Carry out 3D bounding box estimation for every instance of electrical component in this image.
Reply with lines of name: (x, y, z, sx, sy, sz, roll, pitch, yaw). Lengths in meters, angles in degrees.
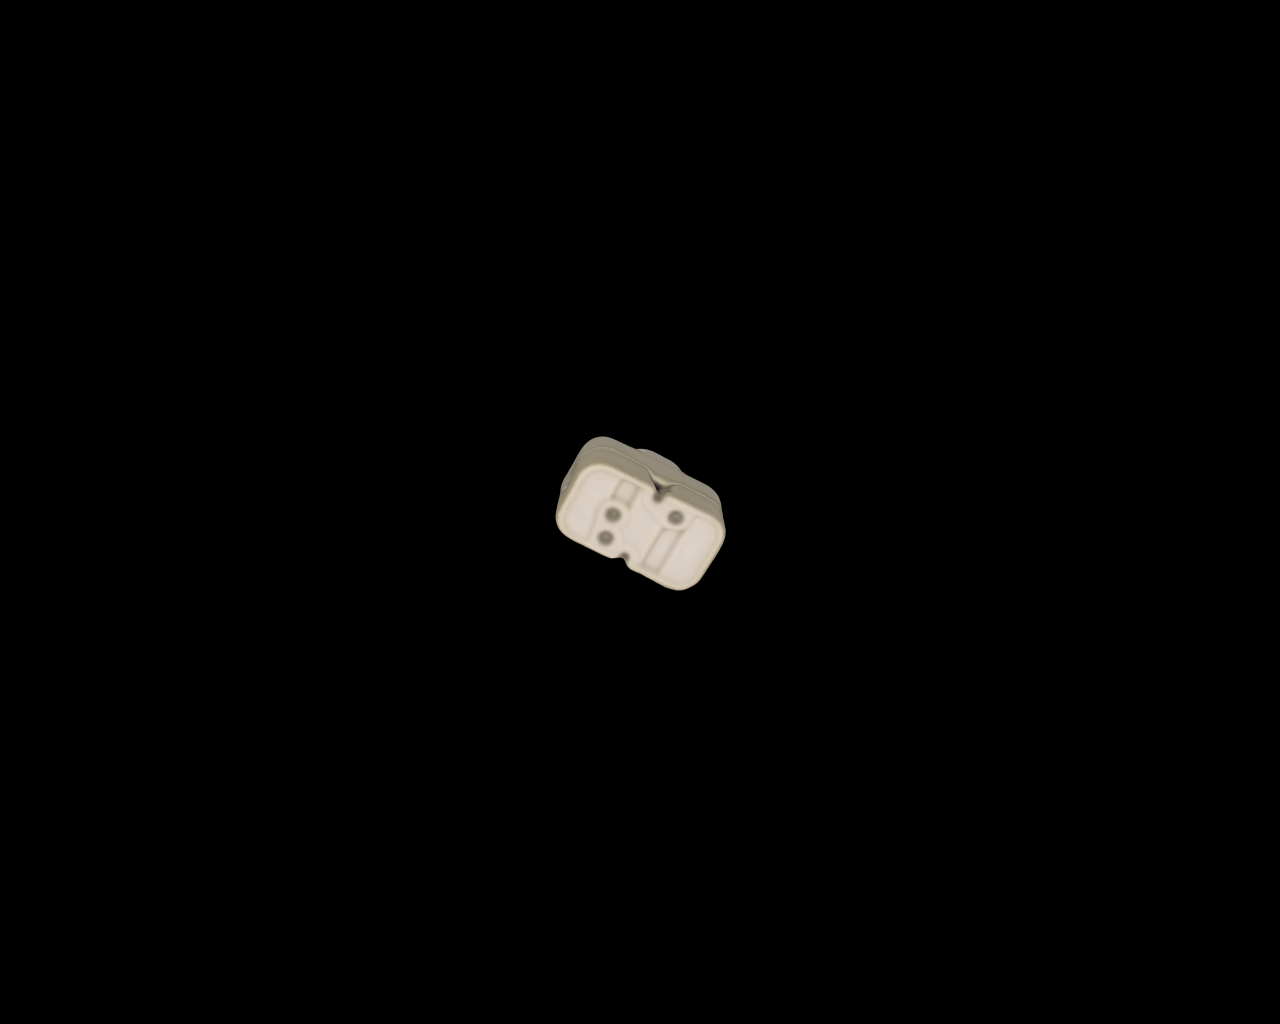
electrical component: (0.001, -0.003, 0.650, 0.095, 0.053, 0.059, 26, 21, -11)
